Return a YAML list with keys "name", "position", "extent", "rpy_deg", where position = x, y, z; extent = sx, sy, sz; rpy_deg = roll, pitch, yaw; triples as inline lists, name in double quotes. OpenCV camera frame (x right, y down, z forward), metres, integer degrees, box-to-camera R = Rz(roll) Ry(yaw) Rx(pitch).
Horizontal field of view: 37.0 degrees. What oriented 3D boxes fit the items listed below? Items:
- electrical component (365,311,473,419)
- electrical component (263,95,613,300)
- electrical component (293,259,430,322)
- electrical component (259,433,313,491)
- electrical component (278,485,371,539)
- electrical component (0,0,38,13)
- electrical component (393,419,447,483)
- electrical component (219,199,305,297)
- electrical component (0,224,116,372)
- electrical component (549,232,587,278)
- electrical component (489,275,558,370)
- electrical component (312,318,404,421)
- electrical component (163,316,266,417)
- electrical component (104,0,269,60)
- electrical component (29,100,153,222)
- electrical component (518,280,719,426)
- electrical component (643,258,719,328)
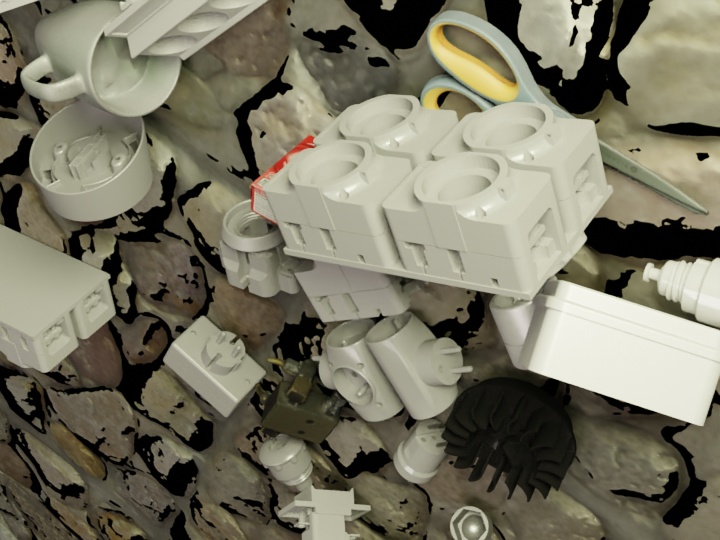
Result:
- name: "electrical component"
  position: [0.053, 0.073, 0.841]
  extent: [0.079, 0.043, 0.077]
  rpy_deg: [-12, 116, 45]
- name: "electrical component"
  position: [0.043, -0.052, 0.663]
  extent: [0.186, 0.105, 0.060]
  rpy_deg: [11, 135, 38]
- name: "electrical component"
  position: [0.000, 0.000, 0.816]
  extent: [0.089, 0.050, 0.055]
  rpy_deg: [-8, 118, 45]
- name: "electrical component"
  position: [-0.067, 0.189, 1.049]
  extent: [0.048, 0.048, 0.062]
  rpy_deg: [2, 131, 40]
- name: "electrical component"
  position: [-0.034, 0.247, 1.046]
  extent: [0.081, 0.063, 0.042]
  rpy_deg: [10, 149, -24]
- name: "electrical component"
  position: [-0.246, -0.235, 0.788]
  extent: [0.150, 0.089, 0.061]
  rpy_deg: [-1, 123, 42]
- name: "electrical component"
  position: [0.055, 0.154, 0.916]
  extent: [0.040, 0.040, 0.046]
  rpy_deg: [37, 136, 8]
- name: "electrical component"
  position: [-0.080, -0.020, 0.863]
  extent: [0.078, 0.058, 0.057]
  rpy_deg: [20, 138, 27]
- name: "electrical component"
  position: [-0.357, 0.025, 1.104]
  extent: [0.186, 0.105, 0.060]
  rpy_deg: [22, 136, 25]
- name: "electrical component"
  position: [0.113, -0.028, 0.699]
  extent: [0.062, 0.043, 0.043]
  rpy_deg: [43, 141, 2]
- name: "electrical component"
  position: [0.121, 0.034, 0.740]
  extent: [0.055, 0.055, 0.047]
  rpy_deg: [-11, 113, 46]
- name: "electrical component"
  position: [-0.008, 0.083, 0.902]
  extent: [0.079, 0.044, 0.077]
  rpy_deg: [-1, 123, 41]
- name: "electrical component"
  position: [-0.131, 0.082, 1.005]
  extent: [0.083, 0.047, 0.075]
  rpy_deg: [42, 141, 3]
- name: "electrical component"
  position: [-0.112, -0.194, 0.724]
  extent: [0.121, 0.079, 0.063]
  rpy_deg: [-19, 81, 48]
- name: "electrical component"
  position: [-0.222, -0.090, 0.894]
  extent: [0.099, 0.099, 0.064]
  rpy_deg: [21, 142, 26]
- name: "electrical component"
  position: [0.162, 0.049, 0.670]
  extent: [0.113, 0.057, 0.078]
  rpy_deg: [18, -179, 2]
- name: "electrical component"
  position: [0.211, 0.012, 0.652]
  extent: [0.078, 0.040, 0.040]
  rpy_deg: [18, 135, 29]
